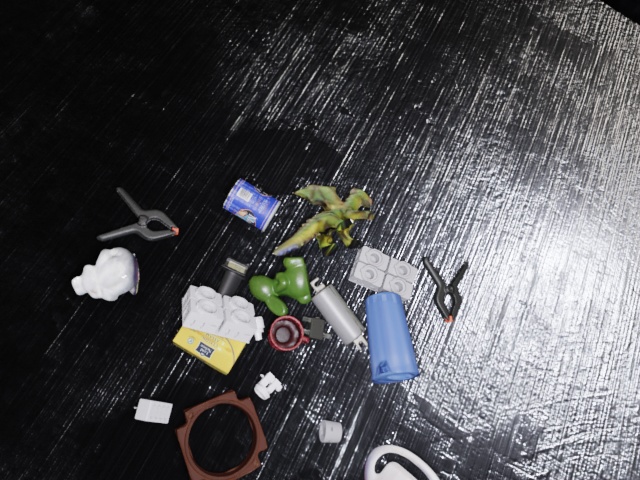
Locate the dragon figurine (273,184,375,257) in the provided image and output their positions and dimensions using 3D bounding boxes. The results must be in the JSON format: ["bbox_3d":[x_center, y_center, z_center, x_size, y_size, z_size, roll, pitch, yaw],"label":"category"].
[{"bbox_3d":[0.005,-0.078,1.559,0.412,0.119,0.247,-12,44,-28],"label":"dragon figurine"}]

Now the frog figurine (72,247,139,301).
[{"bbox_3d":[-0.559,0.090,1.344,0.160,0.122,0.137,-3,92,-28],"label":"frog figurine"}]

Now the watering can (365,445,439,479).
[{"bbox_3d":[0.241,0.699,1.322,0.227,0.101,0.352,-41,62,-21],"label":"watering can"}]
